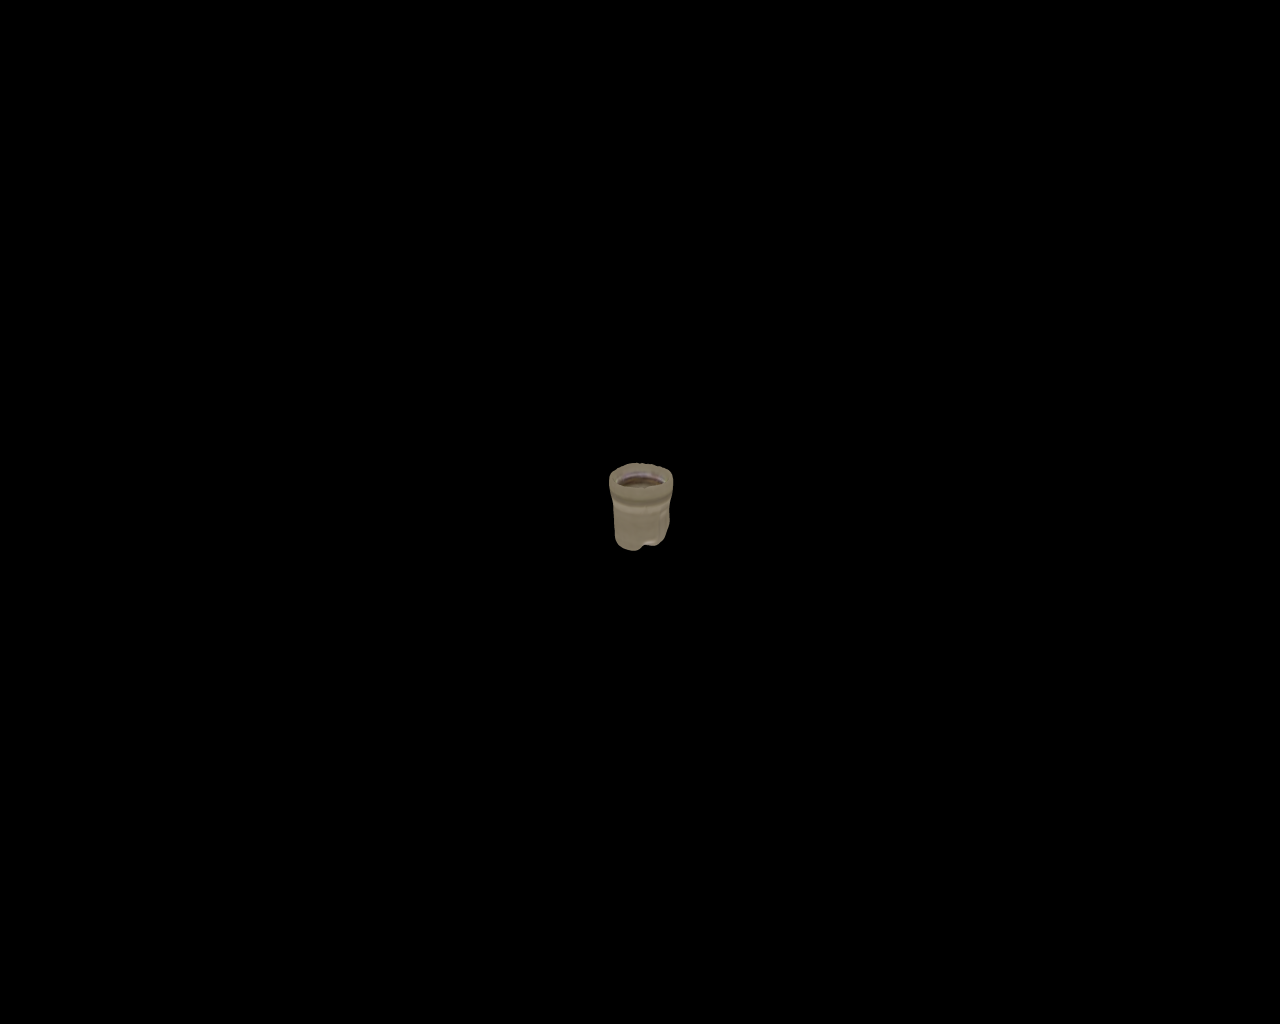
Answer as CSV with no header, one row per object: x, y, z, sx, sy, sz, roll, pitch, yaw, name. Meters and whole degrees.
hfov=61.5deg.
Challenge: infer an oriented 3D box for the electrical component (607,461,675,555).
0.001,-0.003,0.650,0.040,0.046,0.040,0,27,0,electrical component
